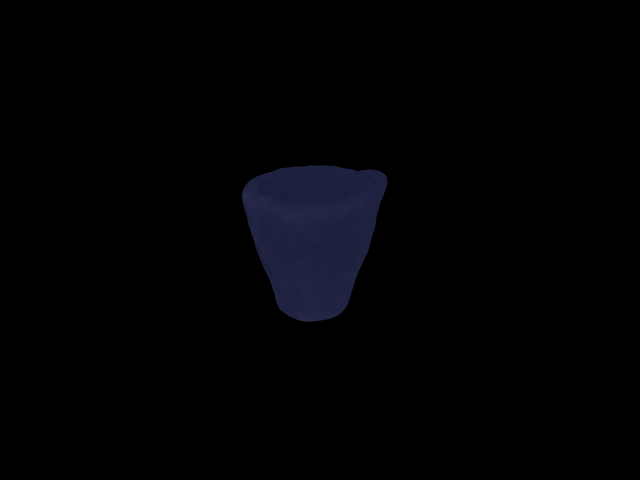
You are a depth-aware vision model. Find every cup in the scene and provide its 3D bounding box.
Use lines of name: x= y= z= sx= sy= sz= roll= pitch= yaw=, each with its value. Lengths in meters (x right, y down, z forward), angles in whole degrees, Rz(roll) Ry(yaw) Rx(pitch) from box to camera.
cup: x=0.004 y=0.001 z=0.400 sx=0.091 sy=0.095 sz=0.118 roll=22 pitch=31 yaw=40
